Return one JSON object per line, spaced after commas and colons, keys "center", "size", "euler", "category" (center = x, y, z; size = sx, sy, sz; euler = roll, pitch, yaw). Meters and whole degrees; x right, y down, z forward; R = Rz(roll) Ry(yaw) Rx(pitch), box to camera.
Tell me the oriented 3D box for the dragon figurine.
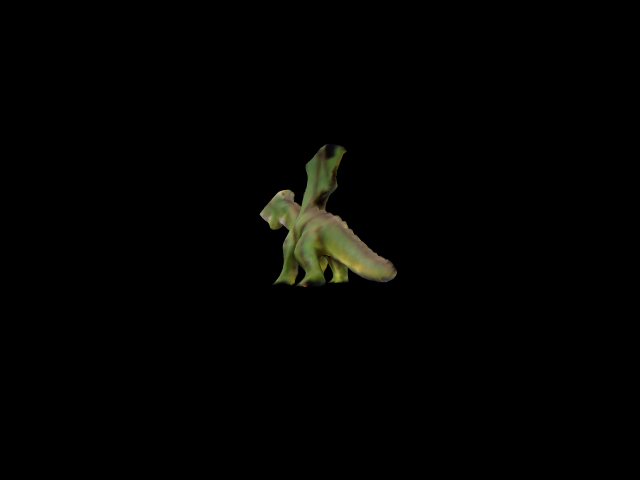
{"center": [0.003, -0.043, 0.850], "size": [0.122, 0.244, 0.408], "euler": [5, -9, -31], "category": "dragon figurine"}
